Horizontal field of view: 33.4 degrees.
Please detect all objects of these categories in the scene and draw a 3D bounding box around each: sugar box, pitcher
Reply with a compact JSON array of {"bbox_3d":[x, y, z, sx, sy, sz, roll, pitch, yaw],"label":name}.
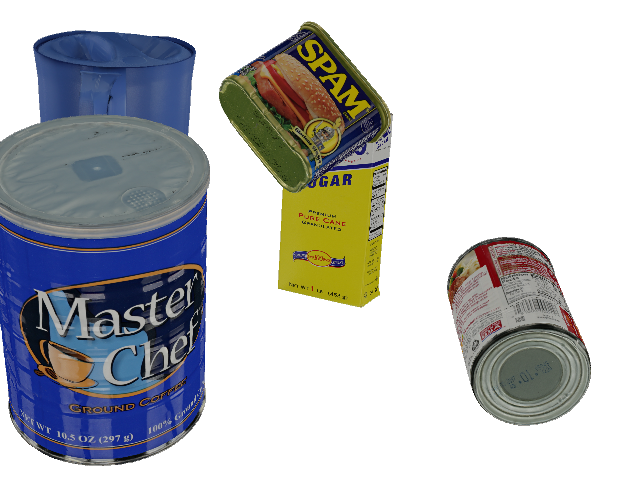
[{"bbox_3d":[0.012,-0.034,0.983,0.093,0.176,0.048,11,20,26],"label":"sugar box"},{"bbox_3d":[-0.179,-0.052,0.924,0.145,0.243,0.148,23,29,38],"label":"pitcher"}]

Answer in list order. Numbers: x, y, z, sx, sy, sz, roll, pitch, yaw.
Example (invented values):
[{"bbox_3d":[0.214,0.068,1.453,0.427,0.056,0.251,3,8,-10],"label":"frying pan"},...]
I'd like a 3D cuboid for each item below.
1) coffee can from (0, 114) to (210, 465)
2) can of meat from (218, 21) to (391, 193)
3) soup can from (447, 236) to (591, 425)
[{"bbox_3d":[-0.106,0.024,0.522,0.103,0.140,0.103,3,33,-2],"label":"coffee can"},{"bbox_3d":[-0.014,-0.097,0.786,0.083,0.102,0.058,-37,-5,-25],"label":"can of meat"},{"bbox_3d":[0.114,0.051,0.625,0.068,0.068,0.102,0,28,-1],"label":"soup can"}]
